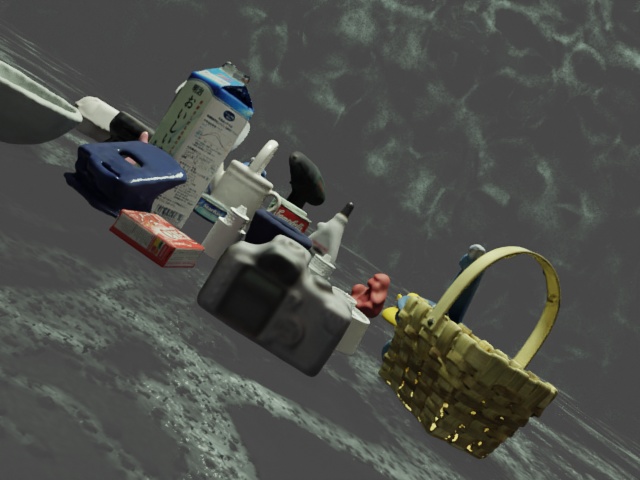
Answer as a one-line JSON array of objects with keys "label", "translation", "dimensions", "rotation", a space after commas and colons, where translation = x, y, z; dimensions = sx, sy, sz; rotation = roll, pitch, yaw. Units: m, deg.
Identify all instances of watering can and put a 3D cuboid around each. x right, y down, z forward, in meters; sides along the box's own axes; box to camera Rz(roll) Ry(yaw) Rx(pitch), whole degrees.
[{"label": "watering can", "translation": [-0.153, -0.127, 1.172], "dimensions": [0.173, 0.194, 0.100], "rotation": [32, 4, -23]}]

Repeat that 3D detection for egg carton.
[{"label": "egg carton", "translation": [-0.415, -0.224, 1.141], "dimensions": [0.151, 0.069, 0.107], "rotation": [31, 5, -38]}]

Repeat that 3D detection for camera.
[{"label": "camera", "translation": [-0.037, 0.052, 0.605], "dimensions": [0.143, 0.101, 0.137], "rotation": [33, 4, -2]}]

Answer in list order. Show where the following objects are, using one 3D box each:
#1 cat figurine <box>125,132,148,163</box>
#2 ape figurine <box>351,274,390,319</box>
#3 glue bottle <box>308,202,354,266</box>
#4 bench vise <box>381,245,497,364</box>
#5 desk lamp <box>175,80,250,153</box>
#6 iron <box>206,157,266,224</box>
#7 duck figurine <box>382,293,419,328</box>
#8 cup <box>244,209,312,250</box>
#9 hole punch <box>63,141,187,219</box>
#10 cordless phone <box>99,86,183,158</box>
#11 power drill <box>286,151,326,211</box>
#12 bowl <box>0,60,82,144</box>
[{"label": "cat figurine", "translation": [-0.244, -0.121, 0.918], "dimensions": [0.128, 0.117, 0.067], "rotation": [33, 4, -6]}, {"label": "ape figurine", "translation": [0.106, 0.108, 1.162], "dimensions": [0.076, 0.092, 0.077], "rotation": [32, 4, -17]}, {"label": "glue bottle", "translation": [0.010, 0.004, 1.052], "dimensions": [0.078, 0.173, 0.037], "rotation": [34, 4, 11]}, {"label": "bench vise", "translation": [0.184, 0.106, 0.876], "dimensions": [0.121, 0.219, 0.208], "rotation": [34, 4, 10]}, {"label": "desk lamp", "translation": [-0.291, -0.240, 1.297], "dimensions": [0.204, 0.213, 0.117], "rotation": [31, 5, -37]}, {"label": "iron", "translation": [-0.173, -0.125, 1.371], "dimensions": [0.118, 0.141, 0.258], "rotation": [34, 4, 3]}, {"label": "duck figurine", "translation": [0.203, 0.165, 1.300], "dimensions": [0.105, 0.086, 0.077], "rotation": [33, 4, -15]}, {"label": "cup", "translation": [-0.069, 0.018, 0.808], "dimensions": [0.091, 0.095, 0.118], "rotation": [34, 4, 14]}, {"label": "hole punch", "translation": [-0.231, -0.078, 0.690], "dimensions": [0.108, 0.091, 0.101], "rotation": [35, 4, 26]}, {"label": "cordless phone", "translation": [-0.296, -0.205, 1.033], "dimensions": [0.147, 0.185, 0.094], "rotation": [35, 4, 22]}, {"label": "power drill", "translation": [-0.066, -0.092, 1.363], "dimensions": [0.075, 0.208, 0.230], "rotation": [35, 4, 19]}, {"label": "bowl", "translation": [-0.373, -0.161, 0.670], "dimensions": [0.167, 0.074, 0.167], "rotation": [33, 4, -2]}]
